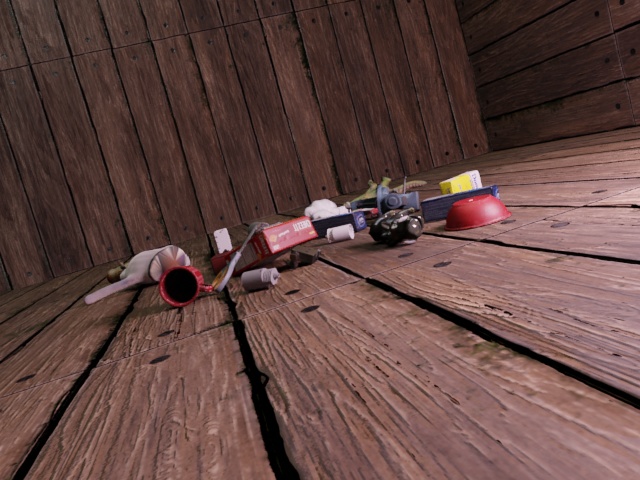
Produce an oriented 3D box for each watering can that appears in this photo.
[{"bbox_3d":[-0.589,0.110,1.708,0.223,0.102,0.354,-8,24,36],"label":"watering can"}]

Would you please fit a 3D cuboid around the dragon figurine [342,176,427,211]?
[{"bbox_3d":[0.235,-0.165,2.161,0.246,0.121,0.408,-40,17,-29],"label":"dragon figurine"}]

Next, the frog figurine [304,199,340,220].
[{"bbox_3d":[0.006,-0.098,1.940,0.137,0.123,0.159,5,-2,8],"label":"frog figurine"}]
